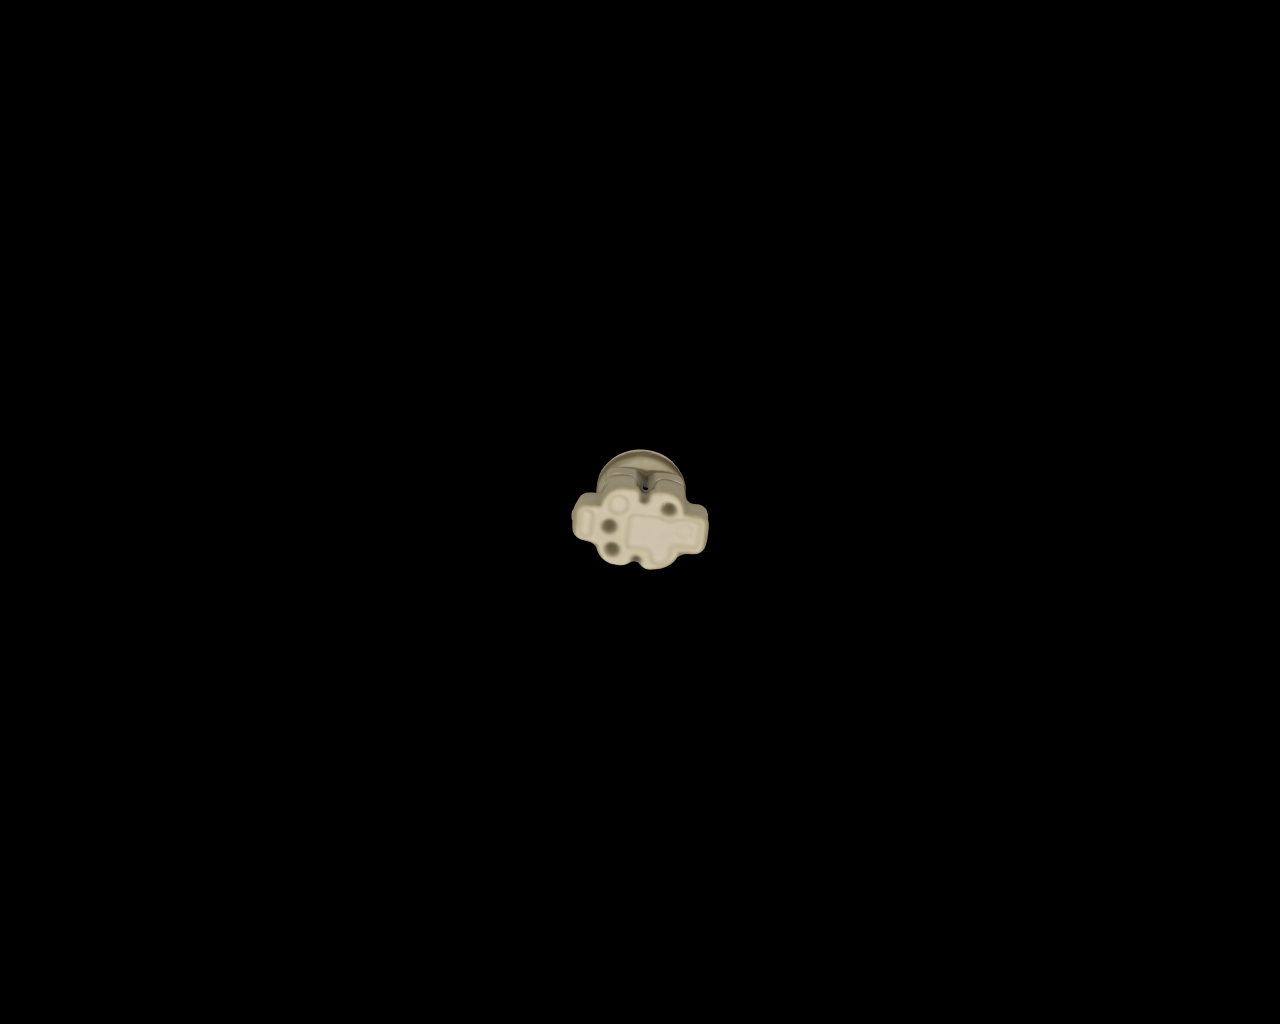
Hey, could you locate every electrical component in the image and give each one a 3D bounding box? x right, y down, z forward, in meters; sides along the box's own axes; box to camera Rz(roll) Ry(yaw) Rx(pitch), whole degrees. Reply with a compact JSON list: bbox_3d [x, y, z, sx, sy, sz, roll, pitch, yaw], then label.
[{"bbox_3d":[0.001,-0.003,0.650,0.078,0.057,0.057,6,27,-3],"label":"electrical component"}]
